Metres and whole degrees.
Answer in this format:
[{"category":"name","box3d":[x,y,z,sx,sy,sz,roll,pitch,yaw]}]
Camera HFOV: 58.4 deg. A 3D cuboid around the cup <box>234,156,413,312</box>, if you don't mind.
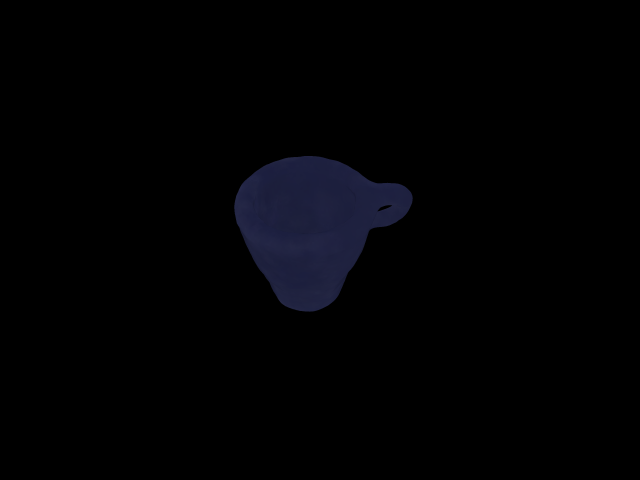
[{"category":"cup","box3d":[0.004,0.001,0.400,0.118,0.095,0.091,-9,46,-8]}]
